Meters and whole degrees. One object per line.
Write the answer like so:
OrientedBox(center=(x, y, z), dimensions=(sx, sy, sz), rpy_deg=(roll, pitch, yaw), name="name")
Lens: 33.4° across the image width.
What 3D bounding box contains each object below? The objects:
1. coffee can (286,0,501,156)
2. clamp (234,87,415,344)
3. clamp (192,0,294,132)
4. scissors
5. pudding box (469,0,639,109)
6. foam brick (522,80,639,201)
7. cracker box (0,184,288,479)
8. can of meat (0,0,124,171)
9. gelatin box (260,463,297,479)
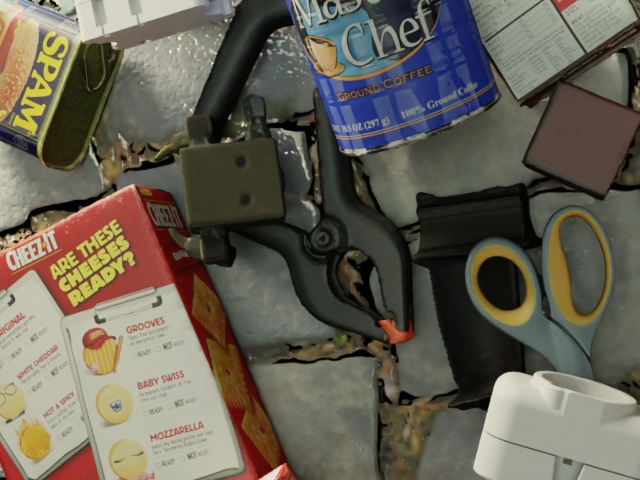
OrientedBox(center=(0.036, -0.133, 0.623), dimensions=(0.103, 0.102, 0.140), rpy_deg=(-17, 105, 15), name="coffee can")
OrientedBox(center=(-0.005, 0.001, 0.689), dimensions=(0.120, 0.039, 0.171), rpy_deg=(-32, 76, 21), name="clamp")
OrientedBox(center=(-0.049, -0.179, 0.701), dimensions=(0.210, 0.036, 0.164), rpy_deg=(-36, 82, 16), name="clamp")
OrientedBox(center=(0.132, 0.080, 0.624), dimensions=(0.096, 0.016, 0.202), rpy_deg=(1, 88, 8), name="scissors")
OrientedBox(center=(0.131, -0.150, 0.645), dimensions=(0.090, 0.039, 0.113), rpy_deg=(-34, 79, 25), name="pudding box")
OrientedBox(center=(0.154, -0.056, 0.624), dimensions=(0.051, 0.078, 0.053), rpy_deg=(25, 98, 13), name="foam brick")
OrientedBox(center=(-0.137, 0.094, 0.708), dimensions=(0.164, 0.072, 0.214), rpy_deg=(-26, 82, 13), name="cracker box")
OrientedBox(center=(-0.195, -0.110, 0.732), dimensions=(0.084, 0.057, 0.102), rpy_deg=(24, 95, 17), name="can of meat")
OrientedBox(center=(-0.037, 0.188, 0.635), dimensions=(0.089, 0.030, 0.073), rpy_deg=(-34, 92, 12), name="gelatin box")
